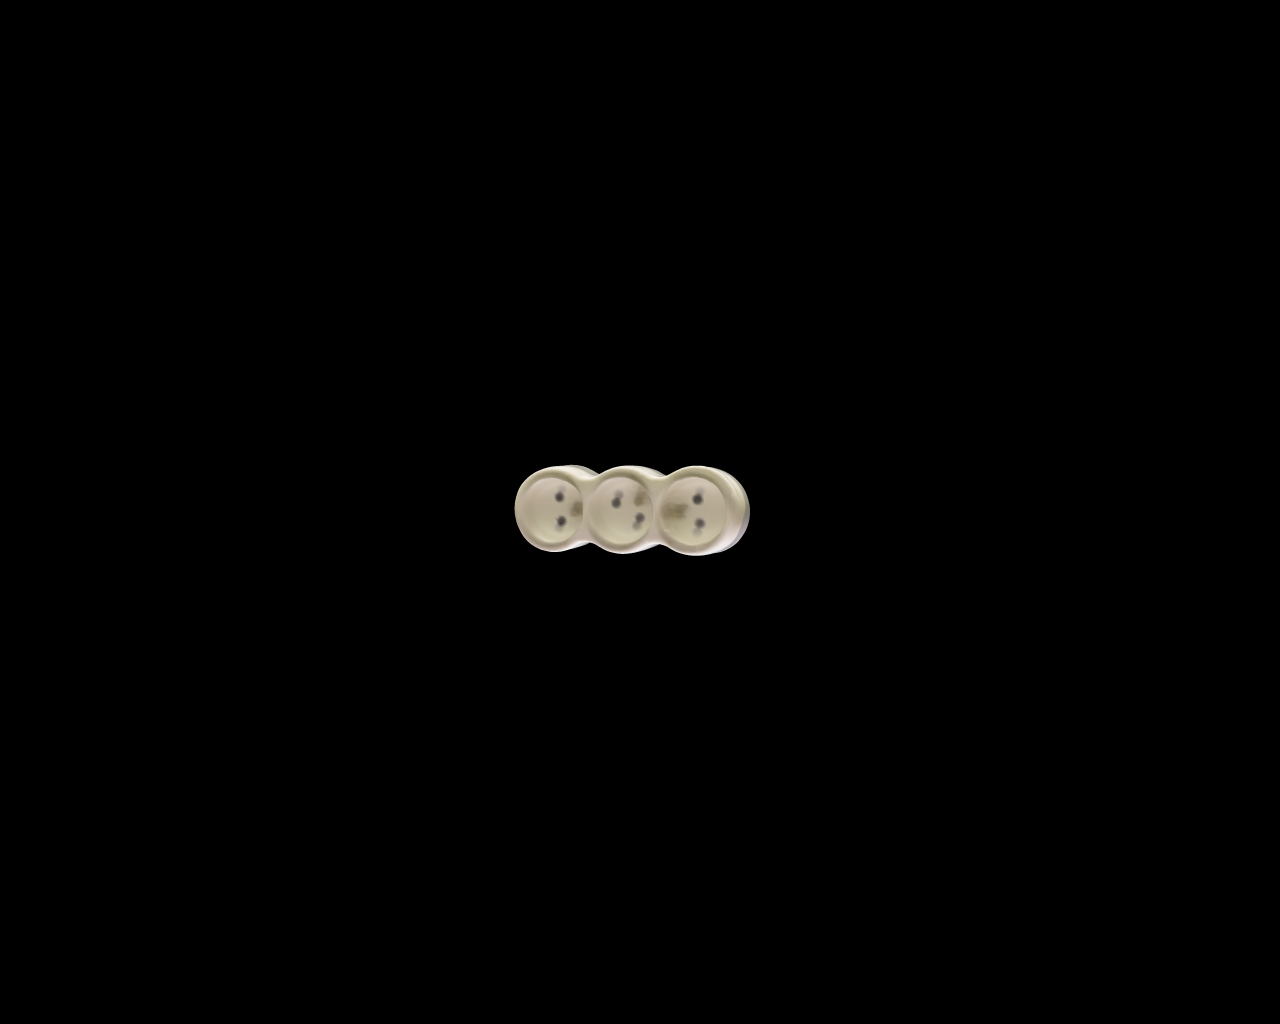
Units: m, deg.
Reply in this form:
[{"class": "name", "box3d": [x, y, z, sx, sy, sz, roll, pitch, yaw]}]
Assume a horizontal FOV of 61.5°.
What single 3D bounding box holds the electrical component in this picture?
[{"class": "electrical component", "box3d": [0.001, -0.003, 0.650, 0.138, 0.052, 0.074, 1, 4, 20]}]
